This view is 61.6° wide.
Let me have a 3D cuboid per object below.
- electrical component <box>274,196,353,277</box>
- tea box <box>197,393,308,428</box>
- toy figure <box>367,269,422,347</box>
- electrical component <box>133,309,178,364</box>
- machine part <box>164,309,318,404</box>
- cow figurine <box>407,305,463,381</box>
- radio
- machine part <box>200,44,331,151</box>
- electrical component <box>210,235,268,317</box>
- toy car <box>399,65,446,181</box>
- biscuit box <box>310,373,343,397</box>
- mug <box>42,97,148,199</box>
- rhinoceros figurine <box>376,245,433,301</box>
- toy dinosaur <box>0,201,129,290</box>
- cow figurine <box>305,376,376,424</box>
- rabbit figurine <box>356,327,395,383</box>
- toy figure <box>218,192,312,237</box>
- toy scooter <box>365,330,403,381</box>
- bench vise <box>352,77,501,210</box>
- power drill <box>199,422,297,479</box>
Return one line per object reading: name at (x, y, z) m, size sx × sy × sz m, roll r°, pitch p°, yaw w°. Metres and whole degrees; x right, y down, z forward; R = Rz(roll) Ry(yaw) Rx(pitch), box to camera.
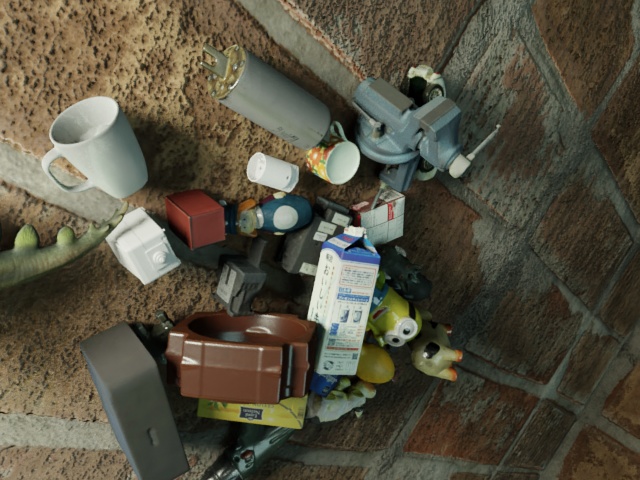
electrical component at (-0.002, -0.003, 0.910) m, size 0.114 × 0.058 × 0.134 m, roll 20°, pitch 99°, yaw -47°
tea box at (-0.106, 0.241, 0.874) m, size 0.170 × 0.098 × 0.068 m, roll 8°, pitch 111°, yaw -2°
toy figure at (0.107, 0.111, 0.961) m, size 0.089 × 0.180 × 0.082 m, roll -49°, pitch -178°, yaw -42°
electrical component at (-0.238, 0.148, 0.809) m, size 0.063 × 0.021 × 0.093 m, roll -29°, pitch 129°, yaw -12°
machine part at (-0.107, 0.165, 0.784) m, size 0.201 × 0.201 × 0.087 m, roll 4°, pitch 93°, yaw 4°
cow figurine at (0.213, 0.205, 1.130) m, size 0.127 × 0.195 × 0.085 m, roll 9°, pitch 116°, yaw -6°
radio at (-0.264, 0.237, 0.767) m, size 0.073 × 0.131 × 0.229 m, roll -24°, pitch 126°, yaw -30°
machine part at (-0.065, -0.189, 0.737) m, size 0.243 × 0.079 × 0.079 m, roll 24°, pitch 96°, yaw -46°
electrical component at (-0.120, 0.051, 0.827) m, size 0.047 × 0.075 × 0.119 m, roll 3°, pitch 115°, yaw -44°
toy car at (0.178, -0.202, 0.940) m, size 0.056 × 0.074 × 0.201 m, roll -19°, pitch 125°, yaw -28°
biscuit box at (-0.037, 0.229, 1.007) m, size 0.063 × 0.059 × 0.202 m, roll -51°, pitch 135°, yaw -5°
mug at (-0.256, -0.093, 0.627) m, size 0.109 × 0.081 × 0.107 m, roll -46°, pitch 144°, yaw -18°
rhinoceros figurine at (0.154, 0.067, 1.044) m, size 0.073 × 0.112 × 0.190 m, roll -51°, pitch 136°, yaw -2°
toy dinosaur at (-0.429, 0.042, 0.538) m, size 0.471 × 0.105 × 0.198 m, roll -10°, pitch 117°, yaw -39°
cow figurine at (0.044, 0.344, 1.136) m, size 0.167 × 0.068 × 0.098 m, roll 7°, pitch 114°, yaw -39°
rabbit figurine at (0.064, 0.194, 0.996) m, size 0.122 × 0.173 × 0.162 m, roll -53°, pitch 140°, yaw 2°
toy figure at (-0.089, -0.037, 0.810) m, size 0.154 × 0.058 × 0.064 m, roll -10°, pitch 83°, yaw -28°
toy scooter at (0.129, 0.207, 1.084) m, size 0.075 × 0.135 × 0.183 m, roll 26°, pitch 94°, yaw -44°
bench vise at (0.142, -0.148, 0.872) m, size 0.129 × 0.224 × 0.240 m, roll -51°, pitch 164°, yaw -25°
power drill at (-0.145, 0.352, 0.971) m, size 0.232 × 0.086 × 0.207 m, roll -27°, pitch 125°, yaw -29°
